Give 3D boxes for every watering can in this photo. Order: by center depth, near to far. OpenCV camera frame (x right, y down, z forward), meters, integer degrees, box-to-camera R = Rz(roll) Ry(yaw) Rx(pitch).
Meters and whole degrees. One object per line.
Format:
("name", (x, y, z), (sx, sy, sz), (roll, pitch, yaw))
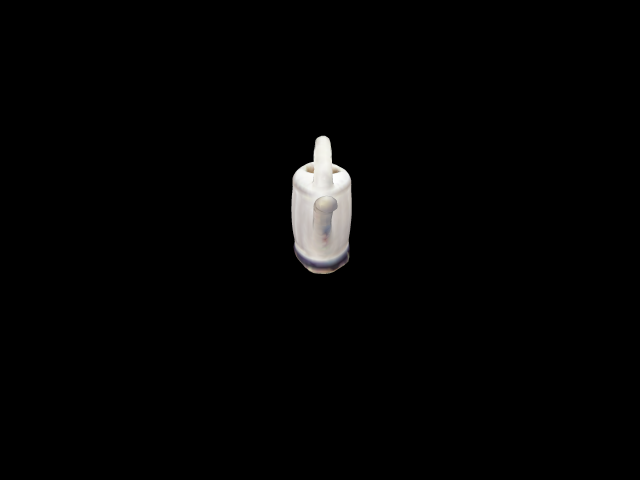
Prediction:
("watering can", (0.003, -0.043, 0.850), (0.104, 0.220, 0.354), (0, 25, 0))
